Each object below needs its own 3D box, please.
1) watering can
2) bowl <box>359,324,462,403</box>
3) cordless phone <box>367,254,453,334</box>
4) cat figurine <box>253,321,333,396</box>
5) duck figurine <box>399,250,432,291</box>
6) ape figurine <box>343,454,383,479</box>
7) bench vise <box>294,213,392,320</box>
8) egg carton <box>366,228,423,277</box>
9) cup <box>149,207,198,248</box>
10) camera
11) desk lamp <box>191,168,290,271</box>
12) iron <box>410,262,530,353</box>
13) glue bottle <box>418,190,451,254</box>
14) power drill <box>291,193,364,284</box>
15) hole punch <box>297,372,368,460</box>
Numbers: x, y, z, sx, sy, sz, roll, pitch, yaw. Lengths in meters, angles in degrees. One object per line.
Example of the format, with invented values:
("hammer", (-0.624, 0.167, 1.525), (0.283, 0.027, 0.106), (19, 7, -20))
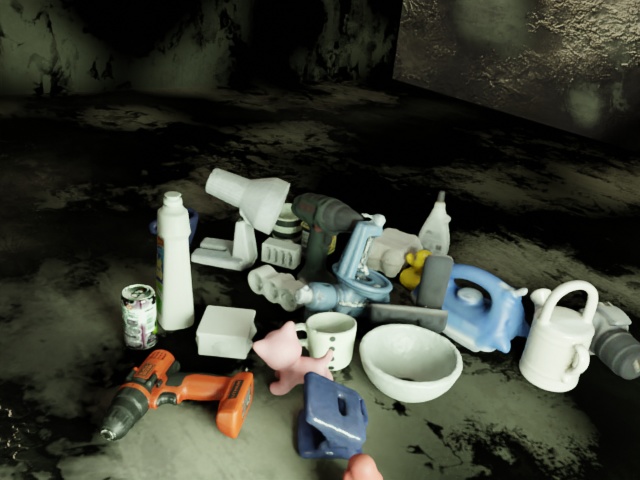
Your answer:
("watering can", (0.411, 0.150, 0.988), (0.101, 0.194, 0.172), (-9, 29, -28))
("bowl", (0.144, 0.213, 0.939), (0.167, 0.075, 0.167), (5, 26, -2))
("cordless phone", (0.166, 0.101, 1.047), (0.147, 0.185, 0.094), (4, 26, -4))
("cat figurine", (-0.040, 0.186, 0.905), (0.127, 0.118, 0.067), (9, 26, 6))
("duck figurine", (0.228, 0.065, 1.249), (0.104, 0.086, 0.078), (23, 31, 32))
("ape figurine", (0.050, 0.304, 0.712), (0.078, 0.092, 0.075), (-16, 33, -38))
("bench vise", (0.059, 0.066, 1.057), (0.121, 0.220, 0.208), (24, 31, 32))
("egg carton", (0.168, 0.026, 1.336), (0.107, 0.069, 0.151), (20, 29, 27))
("cup", (-0.329, -0.014, 1.283), (0.091, 0.095, 0.118), (24, 31, 33))
("camera", (0.523, 0.184, 1.051), (0.143, 0.101, 0.136), (-1, 27, -14))
("desk lamp", (-0.172, -0.046, 1.247), (0.203, 0.214, 0.118), (8, 26, 6))
("iron", (0.284, 0.107, 1.111), (0.119, 0.141, 0.257), (-18, 34, -39))
("glue bottle", (0.279, -0.036, 1.369), (0.078, 0.173, 0.037), (17, 28, 22))
("power drill", (0.011, 0.004, 1.188), (0.076, 0.208, 0.228), (-11, 30, -30))
("hole punch", (0.020, 0.248, 0.821), (0.101, 0.091, 0.108), (4, 26, -5))
